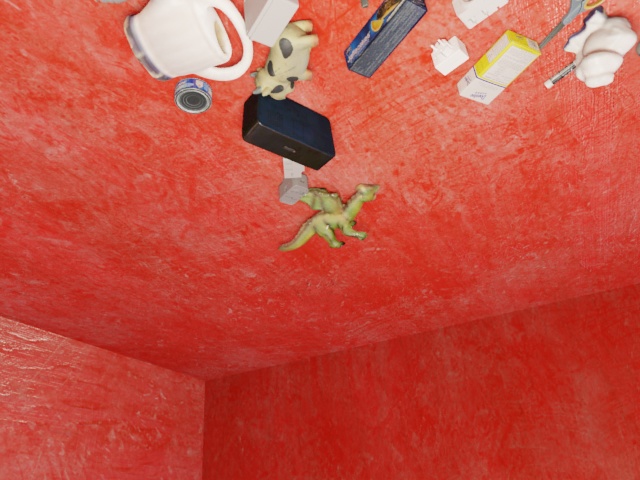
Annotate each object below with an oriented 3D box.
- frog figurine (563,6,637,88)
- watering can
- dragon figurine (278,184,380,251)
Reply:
[{"bbox_3d":[0.609,-0.396,1.102,0.122,0.163,0.135,16,143,-35],"label":"frog figurine"},{"bbox_3d":[-0.266,-0.415,0.966,0.224,0.106,0.341,-13,151,13],"label":"watering can"},{"bbox_3d":[0.005,-0.083,1.640,0.408,0.125,0.238,-17,130,15],"label":"dragon figurine"}]
